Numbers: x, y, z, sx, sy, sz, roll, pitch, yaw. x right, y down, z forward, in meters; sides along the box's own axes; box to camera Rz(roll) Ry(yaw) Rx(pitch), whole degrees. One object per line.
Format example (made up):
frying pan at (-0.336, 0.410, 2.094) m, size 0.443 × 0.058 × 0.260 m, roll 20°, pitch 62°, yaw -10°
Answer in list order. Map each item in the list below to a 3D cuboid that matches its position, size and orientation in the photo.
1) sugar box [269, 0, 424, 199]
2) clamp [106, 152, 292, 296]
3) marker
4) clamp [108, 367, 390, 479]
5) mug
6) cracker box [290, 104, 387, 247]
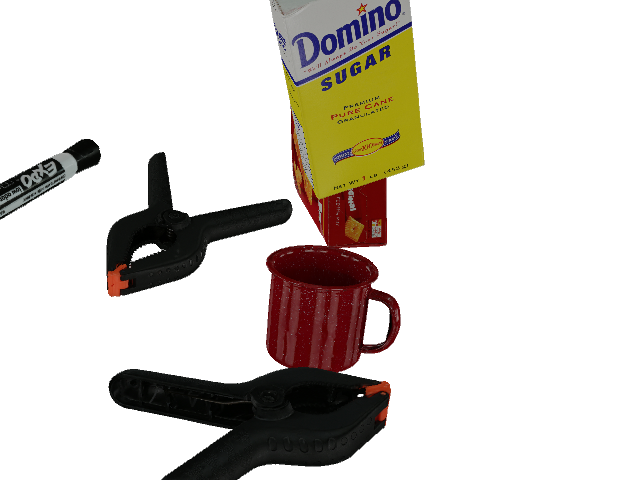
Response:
sugar box at (0.023, -0.117, 0.783) m, size 0.093 × 0.048 × 0.176 m, roll -19°, pitch -42°, yaw -7°
clamp at (-0.149, -0.016, 1.036) m, size 0.165 × 0.036 × 0.209 m, roll 25°, pitch 40°, yaw 23°
marker at (-0.174, -0.036, 0.651) m, size 0.020 × 0.020 × 0.121 m, roll 0°, pitch 24°, yaw 28°
clamp at (-0.035, 0.113, 0.628) m, size 0.171 × 0.039 × 0.120 m, roll -3°, pitch 35°, yaw -13°
mug at (0.009, 0.060, 0.885) m, size 0.117 × 0.081 × 0.093 m, roll 11°, pitch 21°, yaw 13°
cracker box at (0.016, -0.102, 1.152) m, size 0.072 × 0.164 × 0.214 m, roll -4°, pitch 19°, yaw -9°
